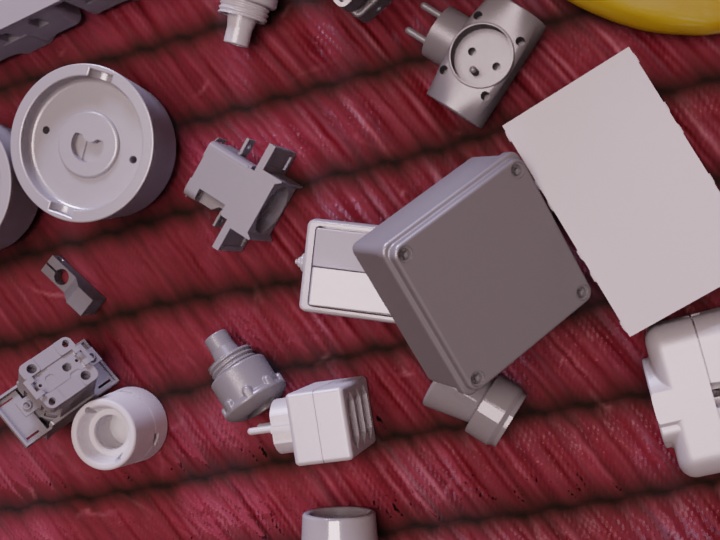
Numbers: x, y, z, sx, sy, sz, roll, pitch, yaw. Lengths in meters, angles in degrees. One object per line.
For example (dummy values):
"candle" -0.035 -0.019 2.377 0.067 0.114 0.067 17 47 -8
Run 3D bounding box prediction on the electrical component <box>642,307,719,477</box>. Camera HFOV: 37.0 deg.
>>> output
"electrical component" 0.211 0.076 0.664 0.059 0.054 0.095 -15 87 14

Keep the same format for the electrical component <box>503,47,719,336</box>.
"electrical component" 0.168 -0.047 0.669 0.089 0.062 0.150 -31 84 13

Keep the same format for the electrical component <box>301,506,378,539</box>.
"electrical component" -0.014 0.187 0.725 0.055 0.055 0.047 -2 87 14

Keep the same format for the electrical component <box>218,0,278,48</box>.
"electrical component" -0.078 -0.185 0.739 0.043 0.043 0.062 16 96 14

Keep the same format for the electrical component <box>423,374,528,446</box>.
"electrical component" 0.076 0.084 0.704 0.055 0.045 0.045 32 99 11

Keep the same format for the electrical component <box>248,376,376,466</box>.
"electrical component" -0.037 0.103 0.722 0.077 0.066 0.047 -9 89 14

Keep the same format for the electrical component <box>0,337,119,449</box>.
"electrical component" -0.215 0.082 0.762 0.081 0.063 0.042 -38 80 -30

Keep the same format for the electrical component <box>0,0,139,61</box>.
"electrical component" -0.221 -0.230 0.765 0.186 0.060 0.105 -21 86 14

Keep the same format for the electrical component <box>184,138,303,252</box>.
"electrical component" -0.083 -0.055 0.744 0.064 0.042 0.081 32 98 15

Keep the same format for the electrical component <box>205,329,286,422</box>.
"electrical component" -0.085 0.071 0.746 0.048 0.048 0.062 -37 76 12

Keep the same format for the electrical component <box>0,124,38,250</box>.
"electrical component" -0.286 -0.061 0.785 0.108 0.060 0.108 0 91 14

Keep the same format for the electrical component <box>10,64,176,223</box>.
"electrical component" -0.182 -0.087 0.758 0.108 0.060 0.108 0 91 14

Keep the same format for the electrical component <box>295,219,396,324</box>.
"electrical component" 0.000 0.000 0.713 0.096 0.061 0.061 7 93 14

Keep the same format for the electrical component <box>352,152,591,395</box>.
"electrical component" 0.070 0.001 0.660 0.109 0.056 0.108 -37 107 -18

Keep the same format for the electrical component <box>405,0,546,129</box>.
"electrical component" 0.067 -0.145 0.702 0.079 0.044 0.077 34 99 12

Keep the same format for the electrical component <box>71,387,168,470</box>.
"electrical component" -0.172 0.114 0.767 0.055 0.047 0.055 0 91 14
